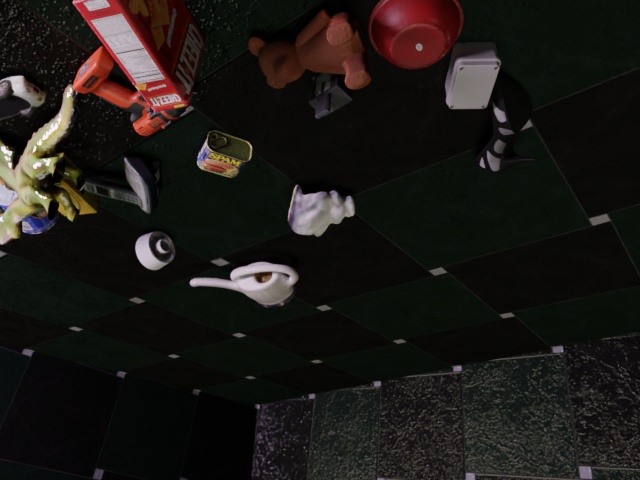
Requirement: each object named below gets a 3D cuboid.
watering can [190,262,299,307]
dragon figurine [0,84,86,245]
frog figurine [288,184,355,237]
[{"bbox_3d":[-0.222,0.142,1.663,0.346,0.106,0.220,-10,149,17],"label":"watering can"},{"bbox_3d":[-0.635,-0.166,1.107,0.243,0.124,0.404,20,110,8],"label":"dragon figurine"},{"bbox_3d":[0.004,-0.065,1.289,0.159,0.126,0.134,13,130,3],"label":"frog figurine"}]
